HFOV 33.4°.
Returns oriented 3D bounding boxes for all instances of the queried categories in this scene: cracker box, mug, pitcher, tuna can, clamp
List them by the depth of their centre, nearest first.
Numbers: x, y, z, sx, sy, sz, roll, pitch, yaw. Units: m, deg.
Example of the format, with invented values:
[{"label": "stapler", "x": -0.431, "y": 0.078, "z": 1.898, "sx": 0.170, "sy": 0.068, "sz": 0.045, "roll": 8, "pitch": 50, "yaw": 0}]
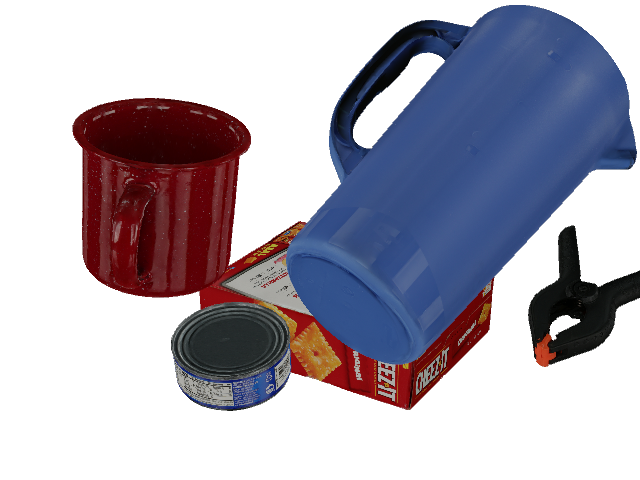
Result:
[{"label": "mug", "x": -0.088, "y": -0.017, "z": 0.566, "sx": 0.093, "sy": 0.081, "sz": 0.117, "roll": 8, "pitch": 28, "yaw": 1}, {"label": "pitcher", "x": 0.081, "y": -0.043, "z": 0.713, "sx": 0.242, "sy": 0.145, "sz": 0.149, "roll": -46, "pitch": 29, "yaw": -25}, {"label": "tuna can", "x": -0.064, "y": 0.083, "z": 0.773, "sx": 0.086, "sy": 0.034, "sz": 0.086, "roll": -2, "pitch": 34, "yaw": 1}, {"label": "cracker box", "x": 0.025, "y": 0.061, "z": 0.956, "sx": 0.214, "sy": 0.072, "sz": 0.163, "roll": 15, "pitch": 29, "yaw": 29}, {"label": "clamp", "x": 0.246, "y": 0.050, "z": 1.024, "sx": 0.171, "sy": 0.039, "sz": 0.120, "roll": -36, "pitch": 42, "yaw": -28}]
